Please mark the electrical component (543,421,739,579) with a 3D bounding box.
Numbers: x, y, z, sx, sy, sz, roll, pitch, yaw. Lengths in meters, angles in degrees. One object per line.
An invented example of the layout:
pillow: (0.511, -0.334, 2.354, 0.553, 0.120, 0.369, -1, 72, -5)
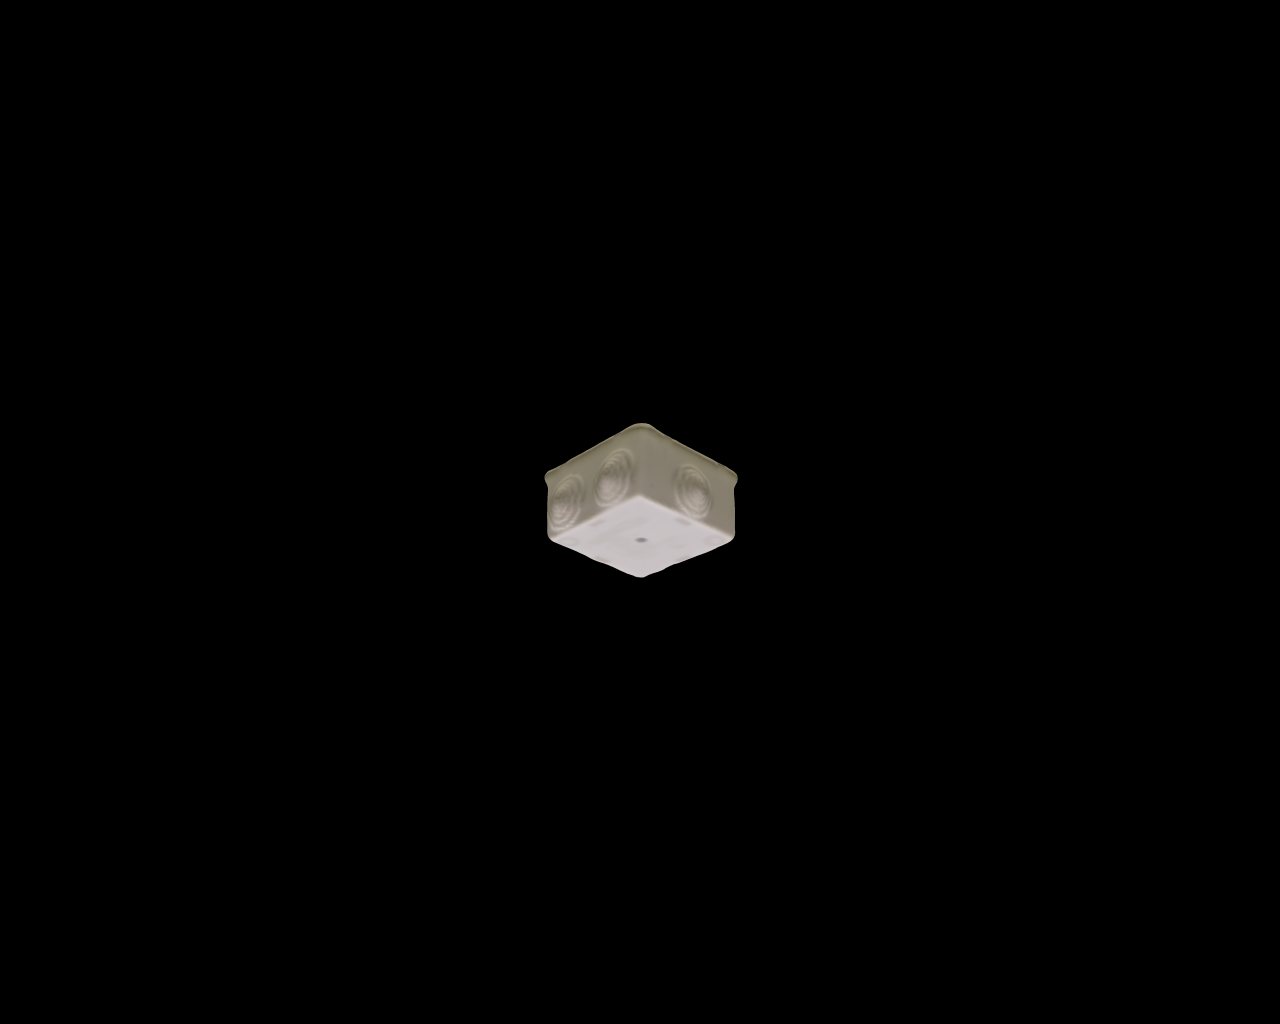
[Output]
electrical component: (0.001, -0.003, 0.650, 0.099, 0.048, 0.099, -25, -37, 38)
